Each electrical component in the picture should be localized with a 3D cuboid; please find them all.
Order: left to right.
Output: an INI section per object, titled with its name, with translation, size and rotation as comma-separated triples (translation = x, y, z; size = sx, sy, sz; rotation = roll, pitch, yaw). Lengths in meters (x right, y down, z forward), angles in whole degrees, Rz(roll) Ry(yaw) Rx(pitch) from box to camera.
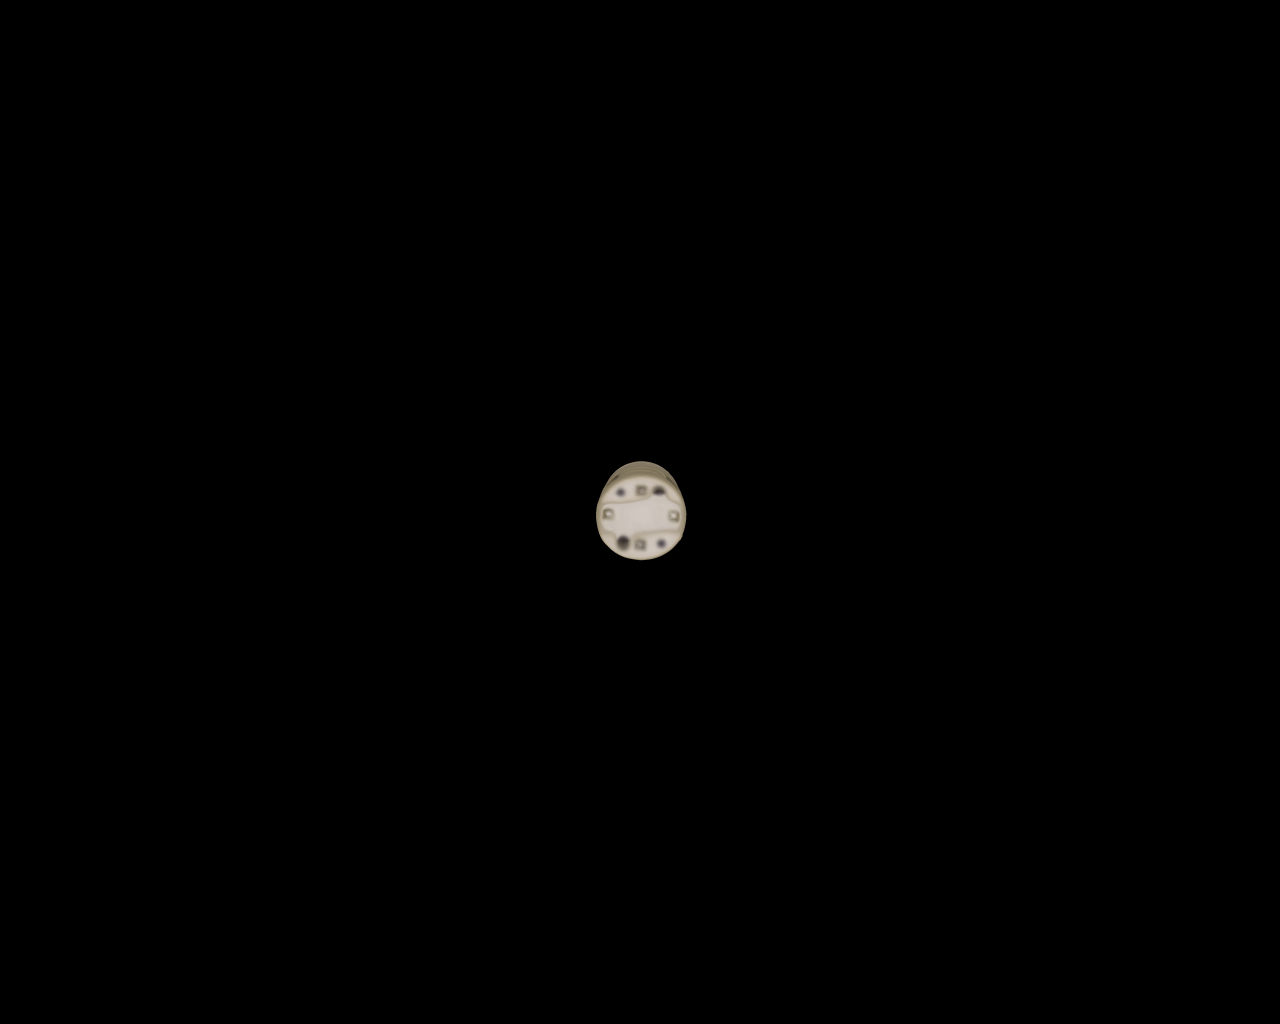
[electrical component]
translation = 0.001, -0.003, 0.650
size = 0.055, 0.055, 0.047
rotation = 0, 16, 0
